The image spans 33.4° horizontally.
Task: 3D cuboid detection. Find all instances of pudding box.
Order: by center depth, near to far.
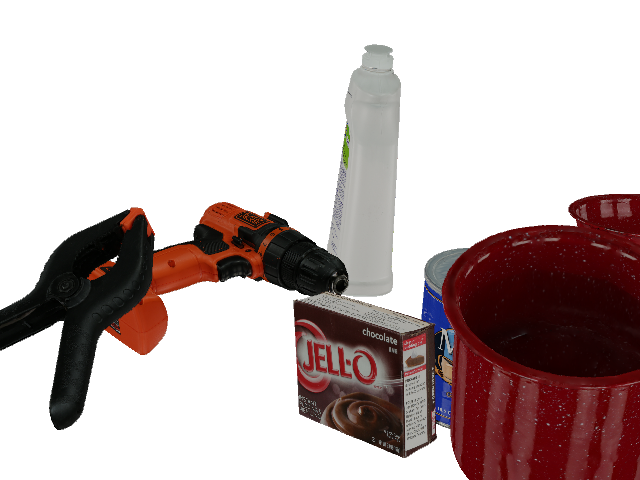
[{"bbox_3d":[0.030,0.091,0.754,0.039,0.090,0.114,-17,20,-41],"label":"pudding box"}]

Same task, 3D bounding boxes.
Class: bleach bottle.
[{"bbox_3d":[0.049,-0.074,1.101,0.068,0.251,0.102,0,27,-8],"label":"bleach bottle"}]

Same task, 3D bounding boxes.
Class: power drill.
[{"bbox_3d":[-0.093,0.032,0.912,0.187,0.057,0.185,-22,29,-35],"label":"power drill"}]

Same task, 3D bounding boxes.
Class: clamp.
[{"bbox_3d":[-0.180,0.044,0.733,0.120,0.171,0.039,15,-38,17],"label":"clamp"}]

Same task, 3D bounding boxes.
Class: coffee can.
[{"bbox_3d":[0.143,0.091,0.993,0.103,0.140,0.103,2,26,-1],"label":"coffee can"}]

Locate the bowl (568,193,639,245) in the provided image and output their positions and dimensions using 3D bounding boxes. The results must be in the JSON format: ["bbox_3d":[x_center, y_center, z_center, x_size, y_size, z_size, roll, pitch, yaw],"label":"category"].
[{"bbox_3d":[0.326,-0.001,1.060,0.162,0.055,0.162,1,17,0],"label":"bowl"}]

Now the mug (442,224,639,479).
[{"bbox_3d":[0.104,0.055,0.413,0.117,0.081,0.093,8,38,14],"label":"mug"}]
